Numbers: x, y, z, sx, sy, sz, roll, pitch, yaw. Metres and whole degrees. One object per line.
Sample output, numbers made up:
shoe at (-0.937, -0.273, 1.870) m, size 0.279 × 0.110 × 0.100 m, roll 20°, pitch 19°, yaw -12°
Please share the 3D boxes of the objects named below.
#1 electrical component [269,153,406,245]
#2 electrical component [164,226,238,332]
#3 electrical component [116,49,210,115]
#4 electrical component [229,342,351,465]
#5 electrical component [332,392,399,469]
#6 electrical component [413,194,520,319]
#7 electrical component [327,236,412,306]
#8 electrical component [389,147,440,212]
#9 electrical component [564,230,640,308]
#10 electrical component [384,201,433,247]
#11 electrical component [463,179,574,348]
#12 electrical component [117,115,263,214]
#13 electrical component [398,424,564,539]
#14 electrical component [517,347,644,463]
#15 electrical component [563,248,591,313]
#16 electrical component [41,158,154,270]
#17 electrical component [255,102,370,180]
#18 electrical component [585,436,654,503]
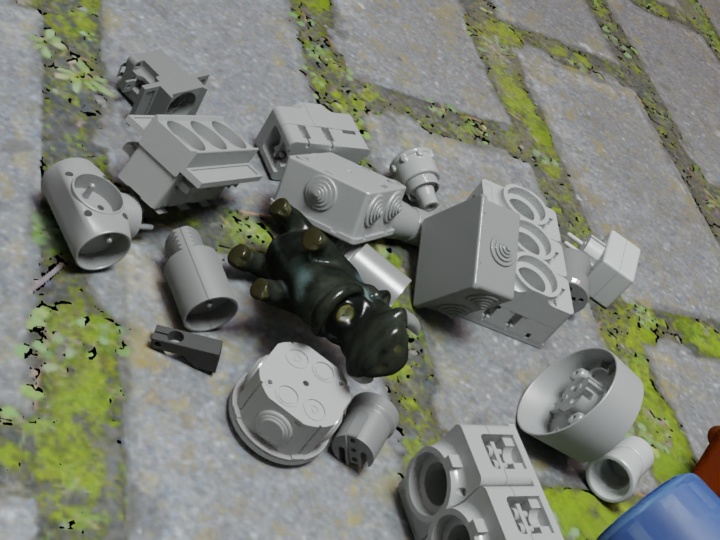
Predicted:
electrical component at (-0.017, -0.066, 0.942) m, size 0.100 × 0.048 × 0.100 m, roll 26°, pitch 18°, yaw 19°
electrical component at (-0.127, 0.002, 0.827) m, size 0.043 × 0.043 × 0.081 m, roll 1°, pitch 50°, yaw -38°
electrical component at (-0.179, -0.162, 0.959) m, size 0.064 × 0.042 × 0.081 m, roll 46°, pitch 38°, yaw 14°
electrical component at (-0.050, 0.096, 0.783) m, size 0.080 × 0.051 × 0.080 m, roll 22°, pitch 40°, yaw -19°
electrical component at (0.003, 0.121, 0.810) m, size 0.040 × 0.040 × 0.046 m, roll 36°, pitch 43°, yaw -2°
electrical component at (0.096, -0.009, 0.959) m, size 0.048 × 0.100 × 0.099 m, roll 20°, pitch 67°, yaw -29°
electrical component at (0.000, 0.000, 0.929) m, size 0.081 × 0.043 × 0.043 m, roll 39°, pitch 38°, yaw 3°
electrical component at (0.060, -0.087, 1.068) m, size 0.048 × 0.048 × 0.062 m, roll 1°, pitch 57°, yaw -38°
electrical component at (0.248, -0.012, 1.133) m, size 0.077 × 0.047 × 0.065 m, roll 35°, pitch 37°, yaw -3°
electrical component at (0.043, -0.044, 1.012) m, size 0.065 × 0.044 × 0.044 m, roll 17°, pitch 41°, yaw -31°
electrical component at (0.149, -0.011, 1.043) m, size 0.089 × 0.061 × 0.150 m, roll 22°, pitch 40°, yaw -19°
electrical component at (-0.139, -0.087, 0.869) m, size 0.079 × 0.063 × 0.121 m, roll 43°, pitch 17°, yaw 8°
electrical component at (0.088, 0.194, 0.757) m, size 0.062 × 0.089 × 0.150 m, roll 7°, pitch 47°, yaw -33°
electrical component at (0.191, 0.114, 0.921) m, size 0.064 × 0.099 × 0.099 m, roll 36°, pitch 37°, yaw -12°
electrical component at (0.209, 0.011, 1.081) m, size 0.045 × 0.045 × 0.055 m, roll 29°, pitch 38°, yaw -10°
electrical component at (-0.194, -0.042, 0.820) m, size 0.079 × 0.044 × 0.077 m, roll 3°, pitch 47°, yaw -47°
electrical component at (-0.046, -0.119, 1.011) m, size 0.089 × 0.050 × 0.055 m, roll 1°, pitch 50°, yaw -37°
electrical component at (0.229, 0.170, 0.936) m, size 0.044 × 0.044 × 0.065 m, roll 49°, pitch 34°, yaw 15°
